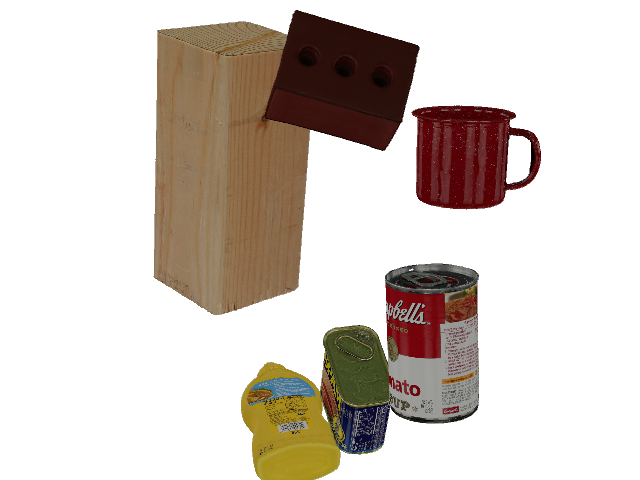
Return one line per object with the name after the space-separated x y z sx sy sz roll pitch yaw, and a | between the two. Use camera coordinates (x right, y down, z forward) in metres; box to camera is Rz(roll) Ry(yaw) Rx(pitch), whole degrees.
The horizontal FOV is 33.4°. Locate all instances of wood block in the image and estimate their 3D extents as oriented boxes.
-0.070 -0.059 0.844 0.090 0.206 0.090 -16 31 -41 | wood block

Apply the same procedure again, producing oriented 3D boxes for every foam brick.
0.012 -0.094 0.632 0.078 0.053 0.051 15 -15 -3 | foam brick

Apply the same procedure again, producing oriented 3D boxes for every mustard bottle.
-0.043 0.202 1.248 0.096 0.058 0.192 -8 29 -10 | mustard bottle

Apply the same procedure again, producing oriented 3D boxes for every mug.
0.140 -0.075 0.965 0.117 0.081 0.093 4 15 13 | mug

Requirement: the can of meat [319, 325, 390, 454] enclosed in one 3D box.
0.035 0.151 1.068 0.057 0.084 0.102 -6 43 -12 | can of meat

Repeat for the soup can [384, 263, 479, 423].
0.082 0.074 0.783 0.068 0.102 0.068 -3 14 0 | soup can
